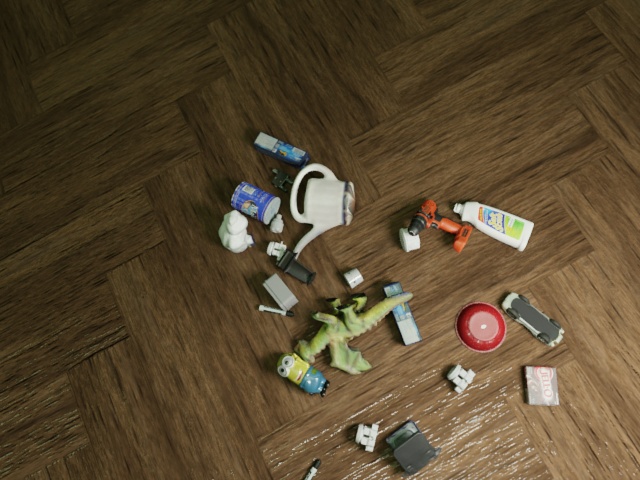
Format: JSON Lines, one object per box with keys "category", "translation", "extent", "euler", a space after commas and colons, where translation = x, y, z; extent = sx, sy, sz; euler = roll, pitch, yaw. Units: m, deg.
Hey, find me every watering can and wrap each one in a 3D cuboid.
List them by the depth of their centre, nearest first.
{"category": "watering can", "translation": [0.005, -0.089, 1.772], "extent": [0.224, 0.104, 0.348], "euler": [4, 88, 8]}

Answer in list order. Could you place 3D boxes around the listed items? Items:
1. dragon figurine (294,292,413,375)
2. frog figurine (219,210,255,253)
{"category": "dragon figurine", "translation": [0.108, 0.305, 1.644], "extent": [0.409, 0.123, 0.241], "euler": [-9, 97, 11]}
{"category": "frog figurine", "translation": [-0.296, -0.031, 1.756], "extent": [0.122, 0.157, 0.139], "euler": [-12, 74, 5]}
